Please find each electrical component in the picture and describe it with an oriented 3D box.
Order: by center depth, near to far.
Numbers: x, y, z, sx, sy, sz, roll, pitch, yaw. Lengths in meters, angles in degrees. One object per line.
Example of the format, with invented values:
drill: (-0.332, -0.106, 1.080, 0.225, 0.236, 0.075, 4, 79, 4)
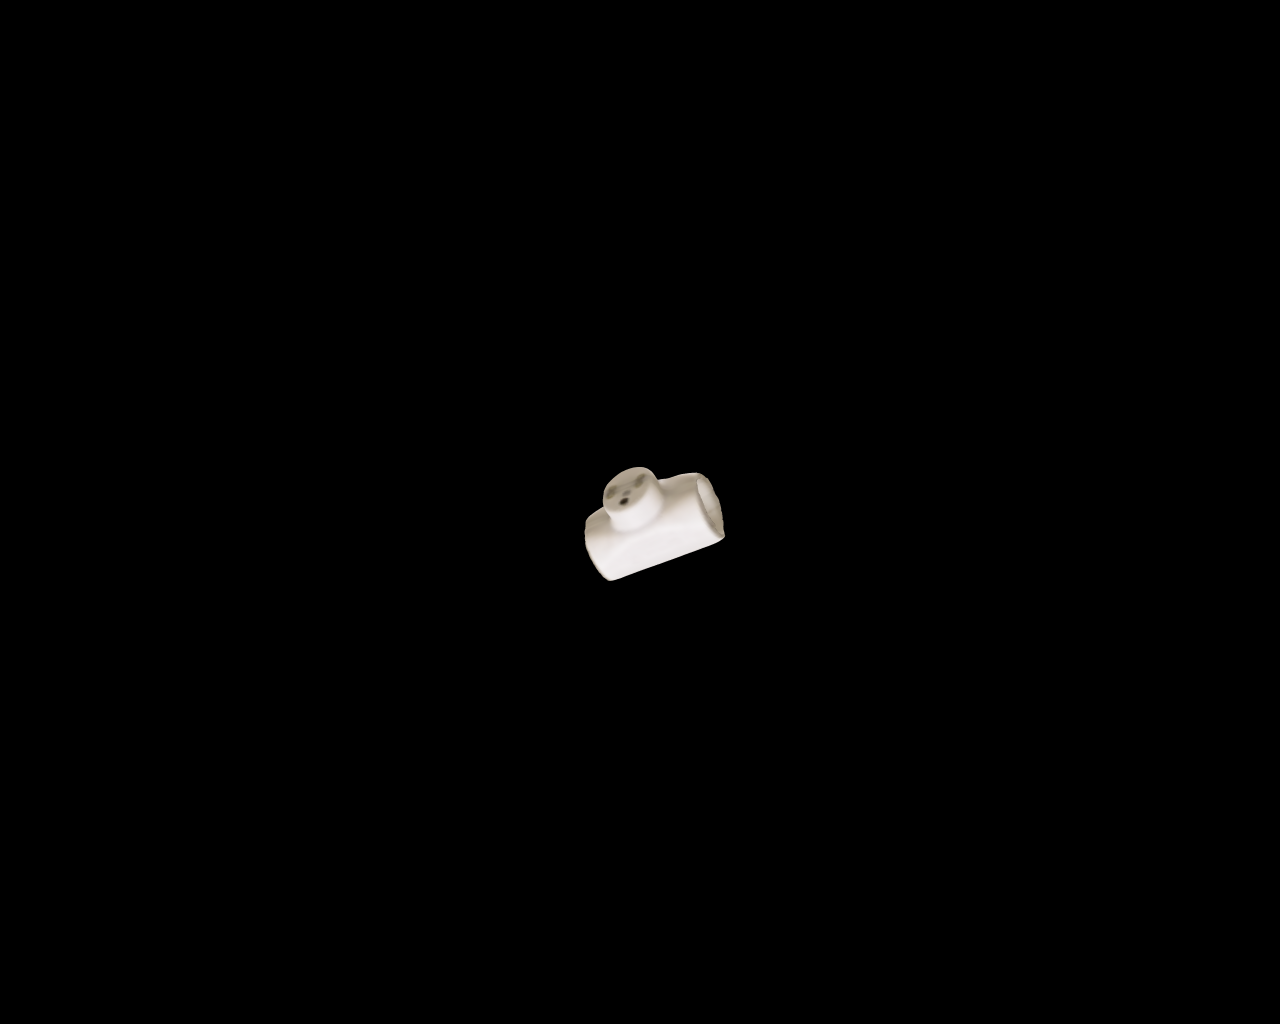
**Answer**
electrical component: (0.001, -0.003, 0.650, 0.077, 0.079, 0.044, -22, 38, 18)
